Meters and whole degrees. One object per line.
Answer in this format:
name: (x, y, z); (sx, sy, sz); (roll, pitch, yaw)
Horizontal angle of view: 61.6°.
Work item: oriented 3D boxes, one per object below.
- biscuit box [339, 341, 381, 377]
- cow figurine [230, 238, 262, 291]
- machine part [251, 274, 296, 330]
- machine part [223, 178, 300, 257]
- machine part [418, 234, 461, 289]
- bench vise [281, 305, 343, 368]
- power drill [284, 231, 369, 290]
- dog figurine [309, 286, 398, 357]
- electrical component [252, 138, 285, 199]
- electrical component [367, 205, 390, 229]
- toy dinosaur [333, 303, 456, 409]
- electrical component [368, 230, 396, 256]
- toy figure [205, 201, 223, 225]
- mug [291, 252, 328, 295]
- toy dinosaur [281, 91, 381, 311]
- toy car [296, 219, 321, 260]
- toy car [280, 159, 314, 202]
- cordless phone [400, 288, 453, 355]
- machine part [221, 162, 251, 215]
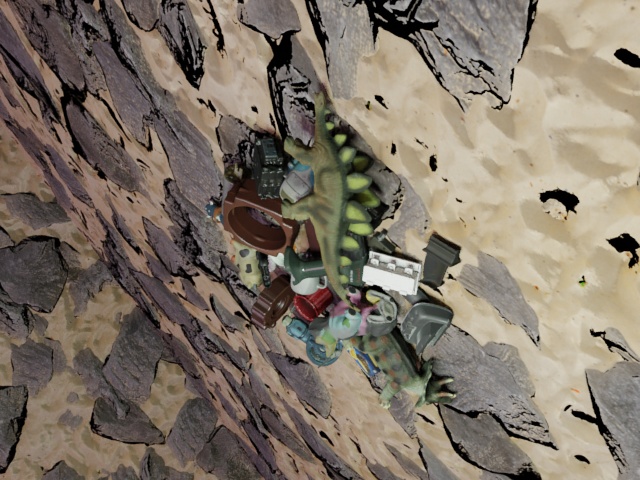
biscuit box: (0.107, 0.297, 1.556); (0.202, 0.063, 0.059); (47, 146, 3)
cow figurine: (-0.220, 0.075, 1.705); (0.127, 0.085, 0.194); (41, 146, 24)
machine part: (-0.139, 0.192, 1.646); (0.056, 0.179, 0.179); (33, 144, 18)
machine part: (-0.152, -0.058, 1.435); (0.202, 0.087, 0.200); (20, 145, 5)
machine part: (0.255, 0.053, 1.161); (0.084, 0.039, 0.138); (30, 141, 19)
bench vise: (-0.008, 0.301, 1.624); (0.223, 0.129, 0.241); (51, 166, -16)
power drill: (0.019, 0.046, 1.328); (0.207, 0.086, 0.231); (-9, 140, 10)
dog figurine: (0.080, 0.223, 1.394); (0.191, 0.108, 0.219); (14, 137, -16)
electrical component: (-0.127, -0.182, 1.310); (0.134, 0.058, 0.115); (107, 151, -53)
electrical component: (0.090, -0.078, 1.213); (0.119, 0.048, 0.074); (39, 145, 17)
toy dinosaur: (0.186, 0.300, 1.428); (0.405, 0.131, 0.192); (52, 131, 10)
electrical component: (0.147, 0.016, 1.263); (0.063, 0.021, 0.094); (42, 146, 10)
toy figure: (-0.297, -0.069, 1.669); (0.155, 0.064, 0.057); (35, -178, 29)
mug: (-0.031, 0.093, 1.503); (0.110, 0.081, 0.107); (18, 130, 24)
toy dinosaur: (0.023, -0.075, 1.146); (0.199, 0.105, 0.470); (4, 108, 20)
toy car: (-0.003, -0.004, 1.391); (0.089, 0.053, 0.201); (20, 141, 30)
toy car: (-0.047, -0.129, 1.275); (0.109, 0.103, 0.161); (47, 145, 6)
cordless phone: (0.221, 0.169, 1.299); (0.184, 0.089, 0.146); (48, 150, 23)
machine part: (-0.239, -0.130, 1.521); (0.079, 0.079, 0.243); (40, 147, 15)
